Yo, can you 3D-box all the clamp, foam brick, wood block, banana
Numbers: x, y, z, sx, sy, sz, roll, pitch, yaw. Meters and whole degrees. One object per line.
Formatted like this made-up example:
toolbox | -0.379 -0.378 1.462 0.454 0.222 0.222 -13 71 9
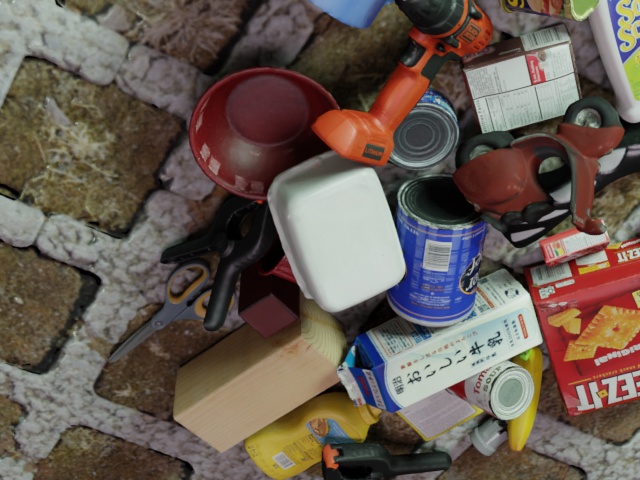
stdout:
clamp | -0.110 0.004 1.199 0.171 0.120 0.039 -55 154 12
clamp | 0.059 0.314 1.430 0.165 0.036 0.209 -37 142 26
foam brick | -0.059 0.064 1.241 0.051 0.078 0.053 -33 121 23
wood block | -0.074 0.162 1.309 0.206 0.090 0.090 -35 121 22
banana | 0.256 0.185 1.352 0.037 0.069 0.198 18 138 26

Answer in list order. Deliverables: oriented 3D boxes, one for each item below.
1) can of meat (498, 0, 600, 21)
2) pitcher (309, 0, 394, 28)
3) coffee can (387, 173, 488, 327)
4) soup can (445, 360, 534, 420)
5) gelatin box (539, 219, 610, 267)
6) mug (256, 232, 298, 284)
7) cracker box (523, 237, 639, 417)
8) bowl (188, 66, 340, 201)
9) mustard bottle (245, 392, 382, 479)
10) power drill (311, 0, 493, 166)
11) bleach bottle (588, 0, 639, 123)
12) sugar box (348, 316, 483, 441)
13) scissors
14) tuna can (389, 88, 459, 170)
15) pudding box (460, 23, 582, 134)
can of meat | 0.209 -0.256 0.987 0.057 0.084 0.102 -42 131 -25
pitcher | 0.071 -0.313 0.933 0.145 0.149 0.243 39 115 -8
coffee can | 0.131 0.012 1.190 0.103 0.103 0.140 1 128 -3
soup can | 0.200 0.170 1.287 0.068 0.102 0.068 -7 104 -28
gelatin box | 0.287 0.005 1.204 0.073 0.089 0.030 -20 81 11
mug | -0.008 0.001 1.187 0.081 0.093 0.117 23 124 -24
cracker box | 0.353 0.108 1.290 0.164 0.072 0.213 -16 127 11
bowl | -0.055 -0.121 1.112 0.162 0.055 0.162 -1 128 -1
mustard bottle | 0.003 0.247 1.396 0.192 0.058 0.096 -27 126 18
power drill | 0.075 -0.160 1.008 0.188 0.057 0.184 -50 157 16
bleach bottle | 0.294 -0.238 1.028 0.103 0.068 0.250 -25 122 16
sugar box | 0.121 0.176 1.353 0.093 0.048 0.176 -33 118 18
scissors | -0.176 0.101 1.305 0.096 0.016 0.202 24 123 -19
tuna can | 0.104 -0.117 1.133 0.086 0.034 0.086 -1 127 -1
pudding box | 0.208 -0.162 1.099 0.113 0.039 0.090 -13 130 12
